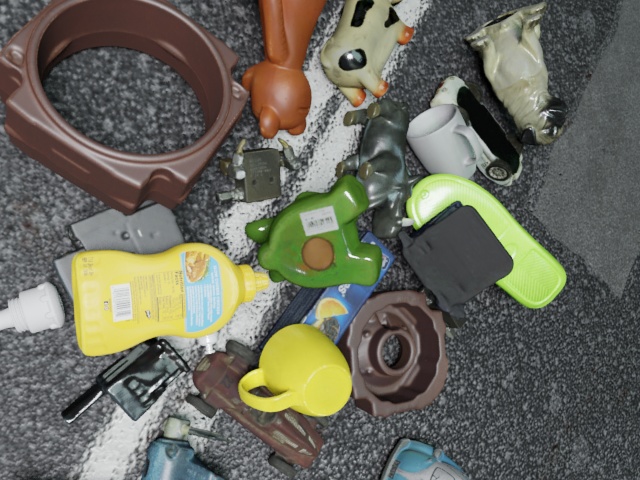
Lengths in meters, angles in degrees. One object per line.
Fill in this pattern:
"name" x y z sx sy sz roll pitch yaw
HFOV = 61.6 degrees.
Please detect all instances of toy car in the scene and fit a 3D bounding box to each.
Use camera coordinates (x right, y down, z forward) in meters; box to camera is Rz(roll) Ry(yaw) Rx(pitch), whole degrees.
"toy car" -0.067 0.206 0.644 0.202 0.053 0.089 46 64 -19
"toy car" 0.250 -0.167 0.837 0.201 0.056 0.073 43 62 -23
"toy car" 0.165 0.354 0.741 0.161 0.103 0.109 39 71 -21

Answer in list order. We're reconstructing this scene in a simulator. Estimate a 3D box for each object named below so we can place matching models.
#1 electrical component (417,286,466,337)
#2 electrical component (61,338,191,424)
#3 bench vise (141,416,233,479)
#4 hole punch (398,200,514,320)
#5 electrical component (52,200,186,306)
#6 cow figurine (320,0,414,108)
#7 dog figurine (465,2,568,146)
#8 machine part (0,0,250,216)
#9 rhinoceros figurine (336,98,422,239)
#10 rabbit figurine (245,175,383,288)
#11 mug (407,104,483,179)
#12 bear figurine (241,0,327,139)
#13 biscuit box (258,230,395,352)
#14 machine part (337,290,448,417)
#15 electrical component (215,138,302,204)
"electrical component" 0.181 0.105 0.780 0.021 0.063 0.094 -42 108 -24
"electrical component" -0.201 0.153 0.556 0.119 0.075 0.047 -45 108 -28
"bench vise" -0.210 0.276 0.521 0.240 0.129 0.223 24 77 -33
"hole punch" 0.181 0.018 0.725 0.116 0.092 0.142 -36 95 14
"electrical component" -0.205 0.020 0.569 0.134 0.058 0.114 -29 100 -28
"cow figurine" 0.059 -0.294 0.720 0.127 0.086 0.195 33 73 -31
"dog figurine" 0.318 -0.254 0.847 0.190 0.121 0.172 61 37 -23
"machine part" -0.189 -0.144 0.537 0.201 0.087 0.201 34 59 -12
"rhinoceros figurine" 0.085 -0.096 0.734 0.112 0.073 0.190 3 87 -36
"rabbit figurine" -0.001 -0.002 0.644 0.159 0.170 0.121 -23 100 14
"mug" 0.191 -0.131 0.777 0.081 0.110 0.107 -50 123 -21
"bear figurine" -0.059 -0.228 0.643 0.120 0.132 0.195 -32 141 -58
"biscuit box" 0.012 0.078 0.686 0.059 0.063 0.202 45 69 -21
"machine part" 0.096 0.151 0.736 0.179 0.056 0.179 2 86 -29
"electrical component" -0.073 -0.083 0.642 0.102 0.045 0.078 -7 104 -37
